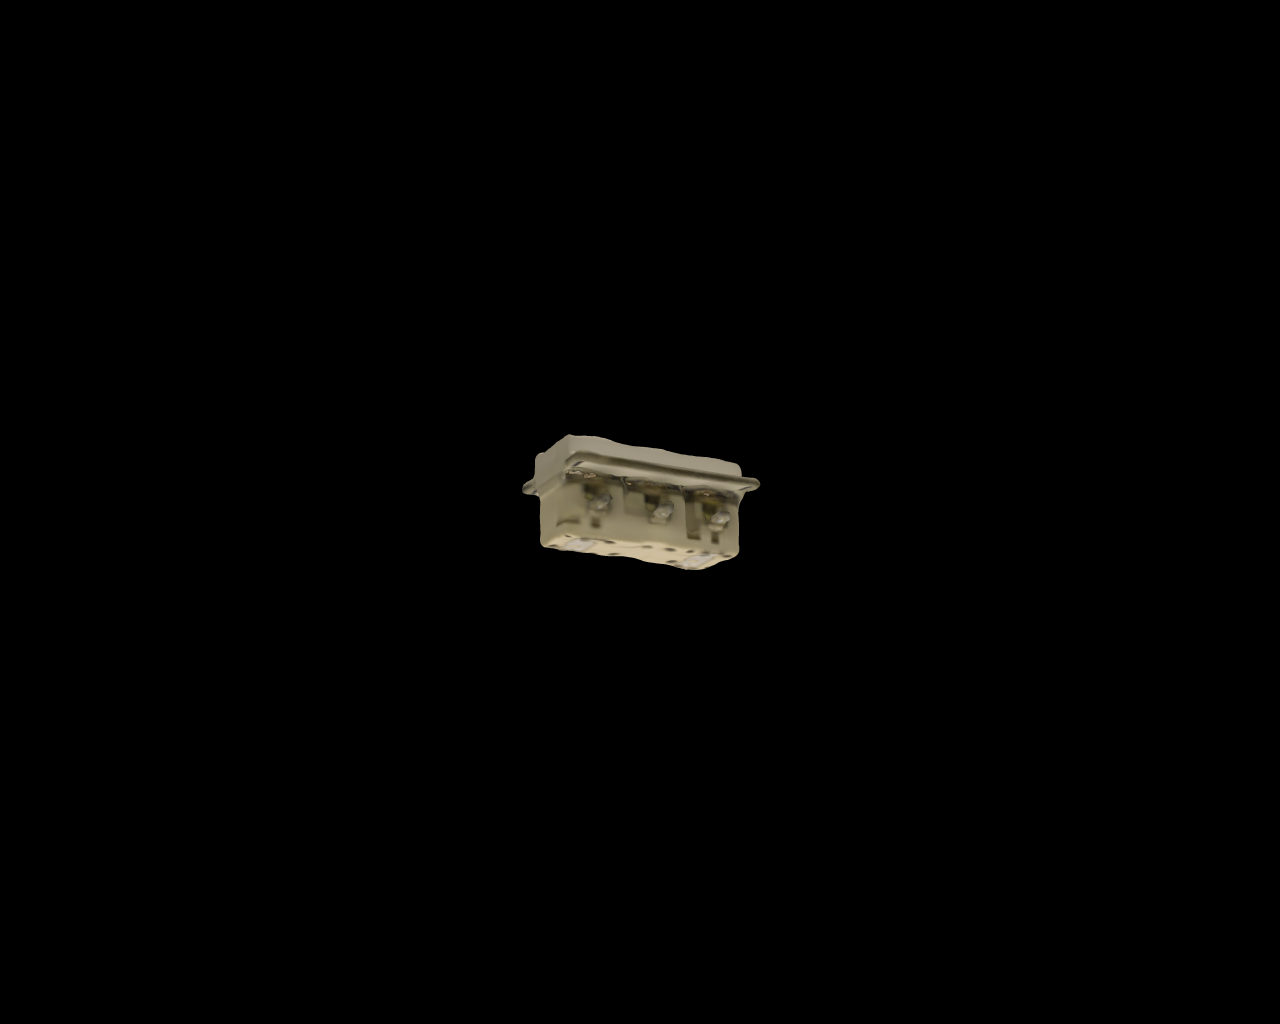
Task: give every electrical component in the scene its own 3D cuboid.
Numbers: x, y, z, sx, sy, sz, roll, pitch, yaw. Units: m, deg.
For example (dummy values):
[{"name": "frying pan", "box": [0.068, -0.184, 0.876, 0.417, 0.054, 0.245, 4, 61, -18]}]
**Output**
[{"name": "electrical component", "box": [0.001, -0.003, 0.650, 0.121, 0.063, 0.078, 9, -19, -29]}]
